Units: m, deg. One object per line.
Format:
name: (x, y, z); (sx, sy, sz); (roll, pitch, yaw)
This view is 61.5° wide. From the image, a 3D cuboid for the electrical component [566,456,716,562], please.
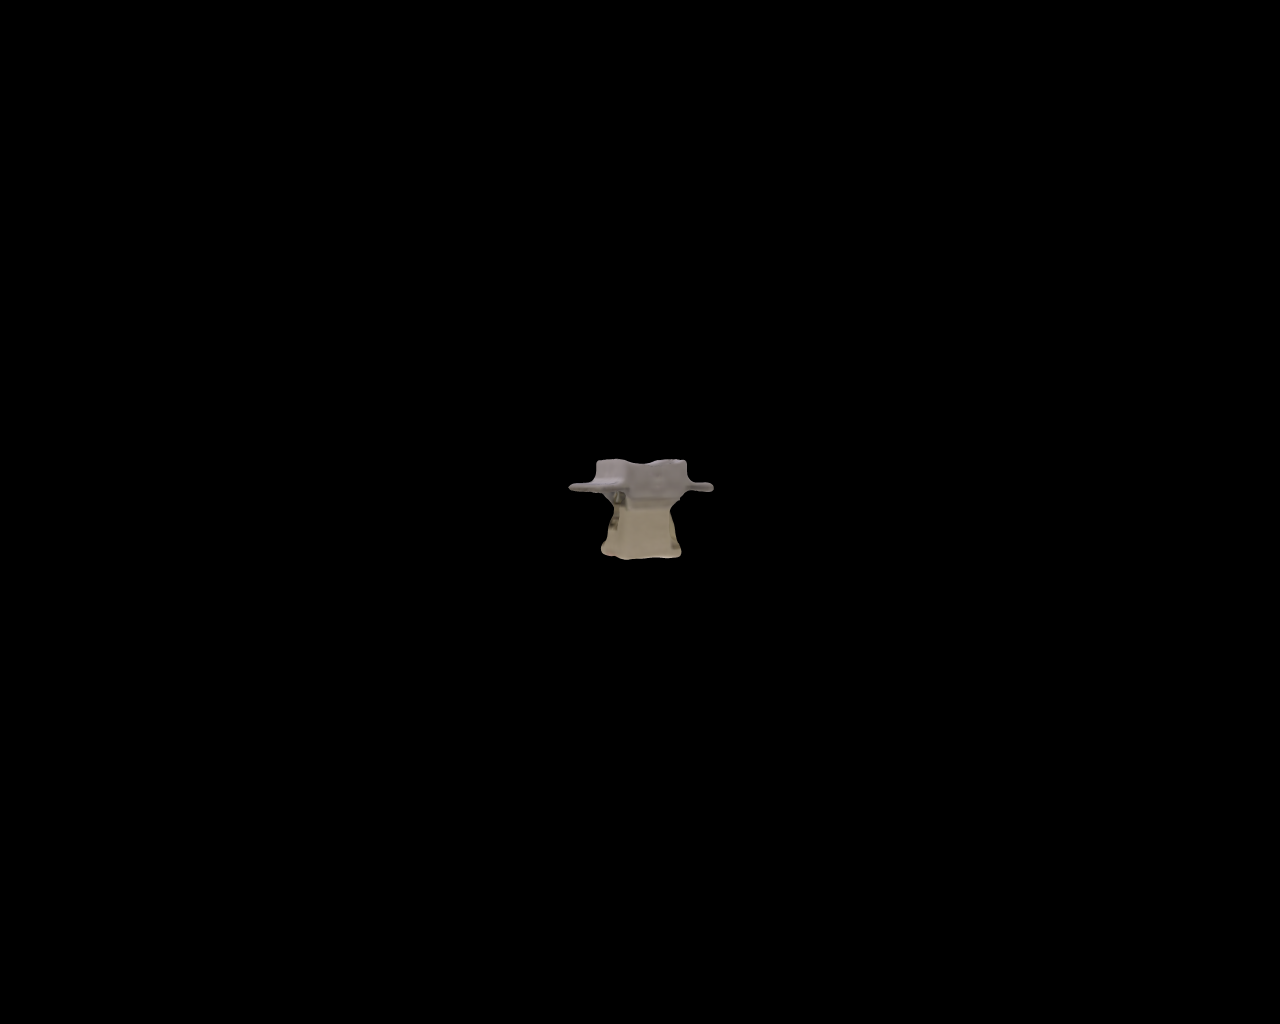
electrical component: (0.001, -0.003, 0.650); (0.081, 0.063, 0.042); (-2, 4, -27)
